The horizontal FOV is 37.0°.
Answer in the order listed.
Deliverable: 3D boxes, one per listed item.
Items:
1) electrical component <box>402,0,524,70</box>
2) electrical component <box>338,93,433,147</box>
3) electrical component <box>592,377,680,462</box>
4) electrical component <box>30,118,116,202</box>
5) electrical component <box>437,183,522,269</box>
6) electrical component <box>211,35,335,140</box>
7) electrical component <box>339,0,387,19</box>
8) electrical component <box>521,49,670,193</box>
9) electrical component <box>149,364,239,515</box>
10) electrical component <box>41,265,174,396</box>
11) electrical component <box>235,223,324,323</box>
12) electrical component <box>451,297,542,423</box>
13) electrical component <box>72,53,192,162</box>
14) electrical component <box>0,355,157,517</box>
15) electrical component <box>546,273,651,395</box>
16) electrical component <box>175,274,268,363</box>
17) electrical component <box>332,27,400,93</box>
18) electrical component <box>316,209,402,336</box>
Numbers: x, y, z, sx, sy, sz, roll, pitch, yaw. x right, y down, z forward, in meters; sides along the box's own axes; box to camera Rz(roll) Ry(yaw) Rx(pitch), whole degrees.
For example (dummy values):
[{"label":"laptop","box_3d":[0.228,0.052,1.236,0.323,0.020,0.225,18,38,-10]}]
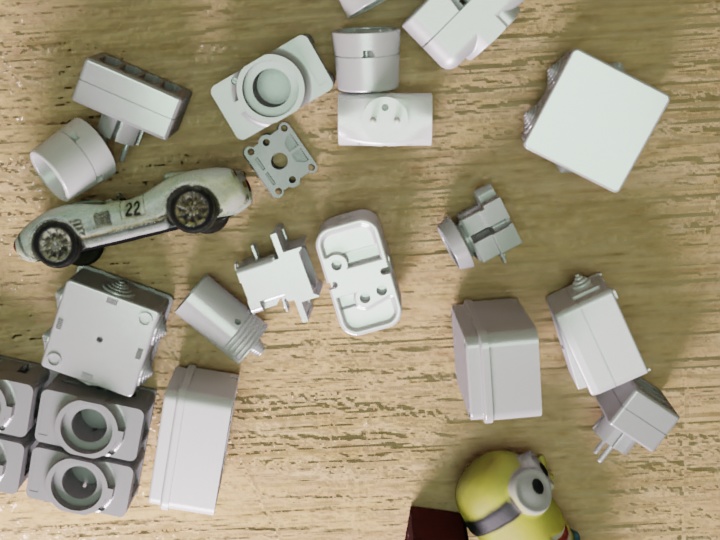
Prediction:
[{"label":"electrical component","box_3d":[0.087,-0.208,0.860,0.059,0.053,0.095,44,101,-9]},{"label":"electrical component","box_3d":[0.020,-0.121,0.870,0.077,0.079,0.043,0,99,1]},{"label":"electrical component","box_3d":[0.229,0.133,0.934,0.047,0.065,0.076,33,102,-6]},{"label":"electrical component","box_3d":[-0.236,-0.089,0.880,0.047,0.055,0.055,-40,102,-25]},{"label":"electrical component","box_3d":[0.099,-0.031,0.908,0.055,0.048,0.066,-28,102,0]},{"label":"electrical component","box_3d":[-0.070,-0.150,0.877,0.089,0.055,0.050,-29,101,8]},{"label":"electrical component","box_3d":[0.003,-0.234,0.856,0.055,0.055,0.047,-27,98,8]},{"label":"electrical component","box_3d":[0.190,-0.124,0.881,0.100,0.048,0.099,26,103,-5]},{"label":"electrical component","box_3d":[-0.145,0.147,0.941,0.057,0.078,0.113,10,104,-4]},{"label":"electrical component","box_3d":[-0.220,0.053,0.935,0.100,0.048,0.099,20,104,-3]},{"label":"electrical component","box_3d":[-0.070,0.006,0.923,0.064,0.042,0.081,-18,102,9]},{"label":"electrical component","box_3d":[0.112,0.073,0.898,0.057,0.113,0.078,-5,104,0]},{"label":"electrical component","box_3d":[-0.194,-0.127,0.891,0.083,0.047,0.075,23,107,-4]},{"label":"electrical component","box_3d":[-0.286,0.144,0.953,0.186,0.060,0.105,12,104,-2]},{"label":"electrical component","box_3d":[0.195,0.050,0.916,0.061,0.061,0.096,-25,102,7]},{"label":"electrical component","box_3d":[-0.116,0.046,0.933,0.081,0.043,0.043,40,101,-8]},{"label":"electrical component","box_3d":[0.006,-0.171,0.872,0.055,0.055,0.047,-2,108,2]},{"label":"electrical component","box_3d":[0.000,0.000,0.910,0.054,0.059,0.095,-16,103,5]}]
